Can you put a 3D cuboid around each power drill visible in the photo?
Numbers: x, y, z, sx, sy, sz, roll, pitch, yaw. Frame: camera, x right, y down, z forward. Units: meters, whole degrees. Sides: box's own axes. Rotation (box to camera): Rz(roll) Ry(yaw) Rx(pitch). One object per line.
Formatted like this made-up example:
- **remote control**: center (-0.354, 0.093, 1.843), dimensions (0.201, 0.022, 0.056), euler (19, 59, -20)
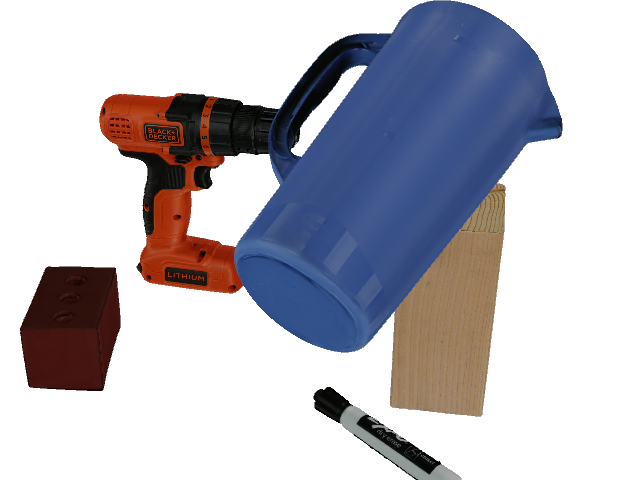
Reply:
- **power drill**: center (-0.106, -0.045, 0.985), dimensions (0.184, 0.188, 0.057), euler (7, 30, 15)

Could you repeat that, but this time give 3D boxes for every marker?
- **marker**: center (0.042, 0.135, 0.721), dimensions (0.121, 0.020, 0.020), euler (31, 18, 32)

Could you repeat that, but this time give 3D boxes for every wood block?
- **wood block**: center (0.117, 0.054, 0.996), dimensions (0.091, 0.206, 0.090), euler (5, 32, 8)

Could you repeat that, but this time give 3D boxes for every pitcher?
- **pitcher**: center (0.040, -0.048, 0.748), dimensions (0.145, 0.242, 0.149), euler (48, -28, -18)

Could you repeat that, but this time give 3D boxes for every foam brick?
- **foam brick**: center (-0.171, 0.060, 0.740), dimensions (0.053, 0.051, 0.078), euler (1, 31, -1)
